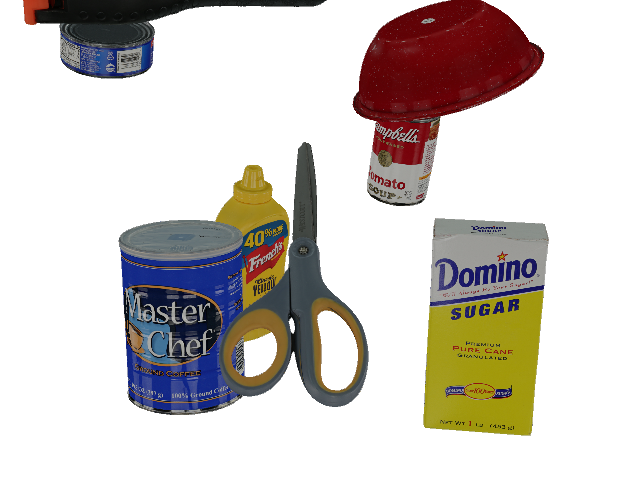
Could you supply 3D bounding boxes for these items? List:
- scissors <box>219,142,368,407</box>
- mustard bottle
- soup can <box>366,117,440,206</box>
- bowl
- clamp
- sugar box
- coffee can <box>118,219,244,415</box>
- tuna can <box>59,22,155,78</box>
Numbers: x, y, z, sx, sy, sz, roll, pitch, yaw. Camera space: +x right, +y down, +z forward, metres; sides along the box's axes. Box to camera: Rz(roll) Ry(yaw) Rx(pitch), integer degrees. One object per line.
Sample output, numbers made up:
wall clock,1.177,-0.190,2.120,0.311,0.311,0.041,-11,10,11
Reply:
scissors,-0.027,0.020,0.663,0.096,0.202,0.016,-14,-38,-7
mustard bottle,-0.075,0.011,1.149,0.096,0.192,0.058,-20,33,-41
soup can,0.088,-0.097,1.149,0.068,0.102,0.068,6,29,-3
bowl,0.097,-0.155,0.872,0.162,0.055,0.162,-16,25,7
clamp,-0.091,-0.153,0.617,0.171,0.039,0.120,-9,23,-24
sugar box,0.135,0.072,0.884,0.093,0.176,0.048,2,21,7
coffee can,-0.116,0.062,0.905,0.103,0.140,0.103,0,16,0
tuna can,-0.196,-0.180,0.981,0.086,0.034,0.086,6,31,-3
